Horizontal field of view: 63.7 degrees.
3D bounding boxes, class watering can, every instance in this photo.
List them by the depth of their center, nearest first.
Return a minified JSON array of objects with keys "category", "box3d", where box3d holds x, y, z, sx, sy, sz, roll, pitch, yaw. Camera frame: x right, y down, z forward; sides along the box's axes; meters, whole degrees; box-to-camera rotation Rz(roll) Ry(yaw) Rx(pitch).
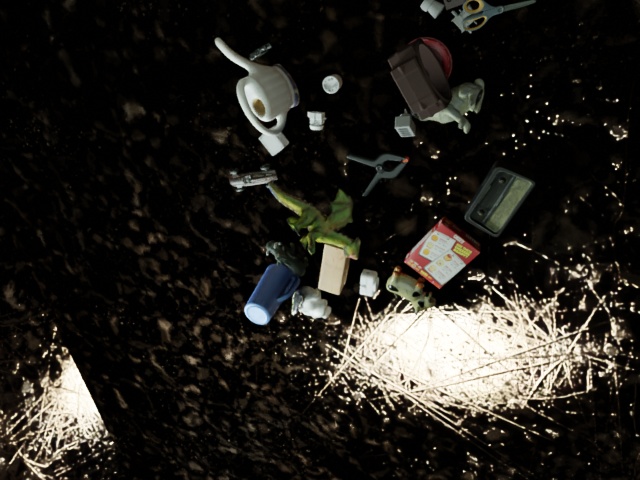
[{"category":"watering can","box3d":[-0.190,-0.511,1.667,0.103,0.343,0.228,-8,24,45]}]

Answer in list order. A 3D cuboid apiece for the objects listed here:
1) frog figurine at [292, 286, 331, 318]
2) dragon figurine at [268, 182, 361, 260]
[{"category":"frog figurine","box3d":[-0.027,0.253,2.093,0.159,0.135,0.125,9,29,-25]},{"category":"dragon figurine","box3d":[0.006,-0.094,1.860,0.243,0.413,0.121,-30,-10,-3]}]
